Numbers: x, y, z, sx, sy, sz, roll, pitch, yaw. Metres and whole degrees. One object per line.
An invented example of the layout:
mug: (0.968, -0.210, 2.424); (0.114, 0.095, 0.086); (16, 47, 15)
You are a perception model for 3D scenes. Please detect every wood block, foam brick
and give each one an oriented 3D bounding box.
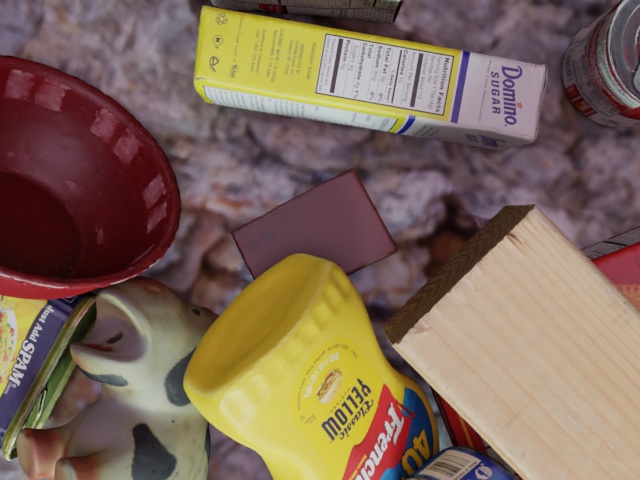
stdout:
wood block: (0.134, 0.087, 0.506); (0.091, 0.090, 0.206); (-44, 91, 2)
foam brick: (-0.004, 0.001, 0.594); (0.078, 0.051, 0.053); (-27, 90, 0)

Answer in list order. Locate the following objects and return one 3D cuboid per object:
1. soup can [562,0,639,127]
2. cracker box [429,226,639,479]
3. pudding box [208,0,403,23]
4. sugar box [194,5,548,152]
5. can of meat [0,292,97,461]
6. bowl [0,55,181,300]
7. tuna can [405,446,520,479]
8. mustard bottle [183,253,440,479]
soup can: (0.172, -0.097, 0.566); (0.068, 0.102, 0.068); (0, 91, -1)
cracker box: (0.176, 0.082, 0.586); (0.213, 0.072, 0.164); (-21, 91, 1)
pudding box: (-0.009, -0.145, 0.571); (0.113, 0.090, 0.039); (5, 92, 0)
sugar box: (0.024, -0.084, 0.571); (0.176, 0.093, 0.048); (7, 91, -1)
can of meat: (-0.180, 0.056, 0.592); (0.084, 0.057, 0.102); (28, 90, 1)
bowl: (-0.157, -0.023, 0.560); (0.162, 0.162, 0.055); (36, 127, -1)
tuna can: (0.078, 0.146, 0.530); (0.033, 0.086, 0.086); (-32, 92, -28)
mustard bottle: (0.014, 0.104, 0.565); (0.096, 0.058, 0.191); (-50, 126, -23)
